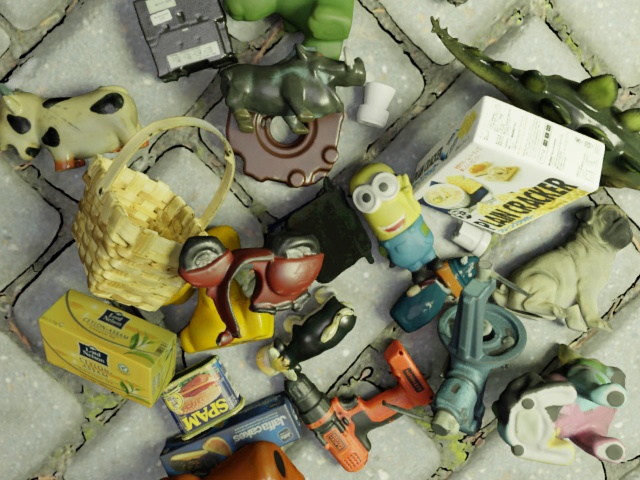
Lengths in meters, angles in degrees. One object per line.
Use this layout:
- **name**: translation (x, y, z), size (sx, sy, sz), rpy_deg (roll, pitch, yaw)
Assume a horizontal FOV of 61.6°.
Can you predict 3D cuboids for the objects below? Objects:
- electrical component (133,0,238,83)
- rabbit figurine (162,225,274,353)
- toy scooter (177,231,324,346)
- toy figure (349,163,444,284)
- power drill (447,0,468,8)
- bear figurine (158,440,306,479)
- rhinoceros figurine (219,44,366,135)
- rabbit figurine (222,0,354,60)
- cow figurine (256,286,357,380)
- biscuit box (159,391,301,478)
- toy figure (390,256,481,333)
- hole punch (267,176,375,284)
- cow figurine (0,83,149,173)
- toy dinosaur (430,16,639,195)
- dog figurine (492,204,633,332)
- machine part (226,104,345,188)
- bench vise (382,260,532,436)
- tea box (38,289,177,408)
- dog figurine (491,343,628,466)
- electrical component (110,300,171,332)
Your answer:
- **electrical component**: translation (-0.185, -0.296, 0.739), size (0.115, 0.058, 0.134), rpy_deg (-16, 96, -4)
- **rabbit figurine**: translation (-0.148, 0.068, 0.765), size (0.162, 0.122, 0.173), rpy_deg (-9, 82, 7)
- **toy scooter**: translation (-0.080, 0.059, 0.660), size (0.184, 0.075, 0.135), rpy_deg (-4, 98, -24)
- **toy figure**: translation (0.106, -0.026, 0.775), size (0.082, 0.089, 0.180), rpy_deg (-39, 106, -11)
- **power drill**: translation (0.127, -0.452, 0.733), size (0.207, 0.086, 0.231), rpy_deg (10, 93, -1)
- **bear figurine**: translation (-0.129, 0.356, 0.721), size (0.196, 0.120, 0.131), rpy_deg (-29, 108, 2)
- **rhinoceros figurine**: translation (-0.034, -0.199, 0.702), size (0.190, 0.073, 0.112), rpy_deg (-6, 83, -1)
- **rabbit figurine**: translation (-0.041, -0.331, 0.712), size (0.170, 0.121, 0.159), rpy_deg (7, 89, -7)
- **cow figurine**: translation (-0.020, 0.146, 0.774), size (0.167, 0.098, 0.068), rpy_deg (-42, 103, 1)
- **biscuit box**: translation (-0.131, 0.295, 0.800), size (0.203, 0.059, 0.062), rpy_deg (-23, 97, -1)
- **toy figure**: translation (0.173, 0.073, 0.799), size (0.154, 0.064, 0.058), rpy_deg (-40, 59, -4)
- **hole punch**: translation (-0.002, -0.002, 0.776), size (0.116, 0.092, 0.142), rpy_deg (-33, 95, -29)
- **cow figurine**: translation (-0.346, -0.159, 0.729), size (0.195, 0.085, 0.127), rpy_deg (-15, 100, -2)
- **toy dinosaur**: translation (0.331, -0.160, 0.717), size (0.471, 0.198, 0.105), rpy_deg (24, 91, -8)
- **dog figurine**: translation (0.358, 0.027, 0.797), size (0.172, 0.121, 0.190), rpy_deg (15, 80, -8)
- **machine part**: translation (-0.049, -0.159, 0.762), size (0.179, 0.056, 0.179), rpy_deg (0, 94, -3)
- **bench vise**: translation (0.201, 0.140, 0.724), size (0.224, 0.129, 0.240), rpy_deg (-33, 133, -34)
- **tea box**: translation (-0.287, 0.148, 0.736), size (0.170, 0.068, 0.098), rpy_deg (21, 131, 9)
- **dog figurine**: translation (0.338, 0.217, 0.755), size (0.192, 0.219, 0.108), rpy_deg (-6, 94, 15)
- **electrical component**: translation (-0.258, 0.106, 0.772), size (0.045, 0.078, 0.102), rpy_deg (-36, 104, -24)
